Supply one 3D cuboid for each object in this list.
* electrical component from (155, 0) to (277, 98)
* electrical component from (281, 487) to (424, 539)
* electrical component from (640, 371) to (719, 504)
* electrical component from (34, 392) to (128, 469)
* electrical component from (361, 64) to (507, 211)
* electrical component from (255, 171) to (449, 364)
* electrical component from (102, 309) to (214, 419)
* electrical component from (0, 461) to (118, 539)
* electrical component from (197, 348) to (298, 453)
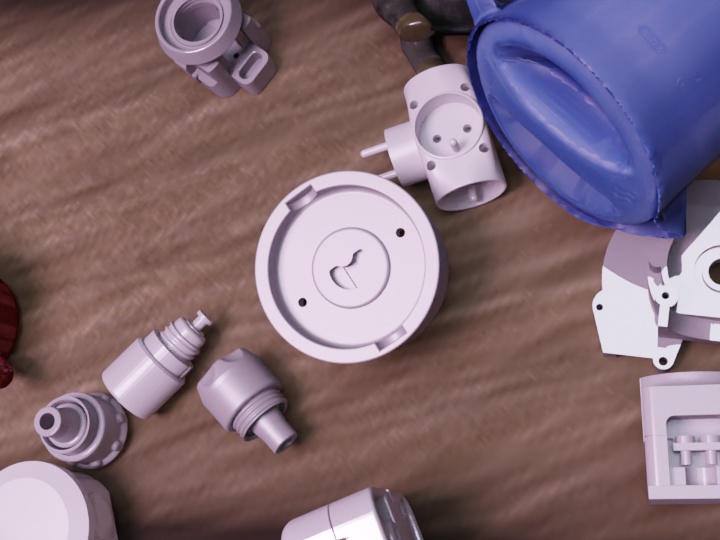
[{"bbox_3d":[-0.097,-0.152,0.696,0.078,0.057,0.058,36,88,20],"label":"electrical component"},{"bbox_3d":[-0.002,0.153,0.573,0.059,0.095,0.053,-24,71,8],"label":"electrical component"},{"bbox_3d":[0.218,0.083,0.534,0.150,0.089,0.061,-4,76,14],"label":"electrical component"},{"bbox_3d":[-0.174,0.095,0.652,0.048,0.062,0.048,-4,75,14],"label":"electrical component"},{"bbox_3d":[0.040,-0.073,0.646,0.079,0.044,0.077,-18,72,11],"label":"electrical component"},{"bbox_3d":[0.000,0.000,0.627,0.108,0.060,0.108,-1,86,17],"label":"electrical component"},{"bbox_3d":[-0.122,0.056,0.660,0.078,0.040,0.040,-44,70,1],"label":"electrical component"},{"bbox_3d":[-0.189,0.157,0.647,0.080,0.051,0.080,-4,75,14],"label":"electrical component"},{"bbox_3d":[-0.063,0.080,0.636,0.043,0.043,0.062,-45,71,1],"label":"electrical component"}]
